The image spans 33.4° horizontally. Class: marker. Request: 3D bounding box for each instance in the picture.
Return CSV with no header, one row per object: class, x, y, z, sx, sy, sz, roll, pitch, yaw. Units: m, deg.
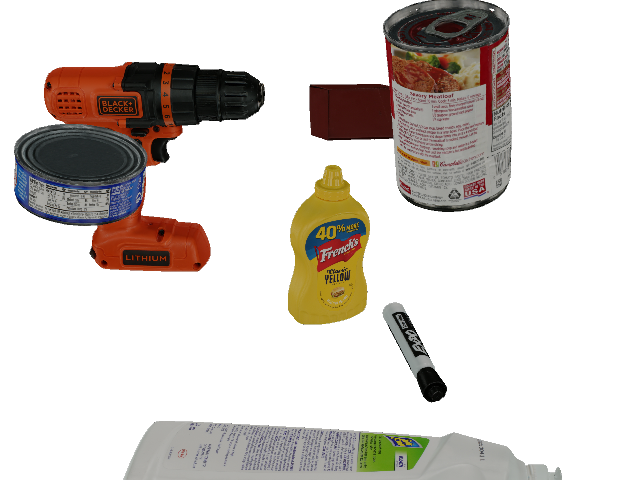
marker,0.073,0.087,0.837,0.020,0.020,0.121,0,28,-14

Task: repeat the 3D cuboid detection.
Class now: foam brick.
foam brick,0.033,-0.128,1.063,0.078,0.051,0.053,-3,14,-20

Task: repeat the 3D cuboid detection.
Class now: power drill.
power drill,-0.138,-0.065,0.927,0.184,0.188,0.057,2,29,5

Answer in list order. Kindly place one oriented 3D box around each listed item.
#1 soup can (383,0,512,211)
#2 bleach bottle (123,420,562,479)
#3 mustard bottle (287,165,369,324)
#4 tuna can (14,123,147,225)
soup can,0.073,-0.076,0.602,0.068,0.102,0.068,-5,34,3
bleach bottle,0.016,0.151,0.633,0.251,0.068,0.102,0,17,4
mustard bottle,0.011,0.003,1.257,0.096,0.192,0.058,-9,28,-22
tuna can,-0.159,-0.044,0.706,0.086,0.034,0.086,8,29,-5
